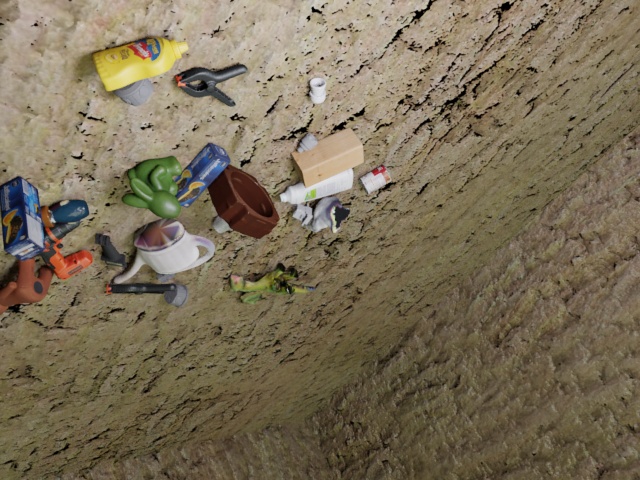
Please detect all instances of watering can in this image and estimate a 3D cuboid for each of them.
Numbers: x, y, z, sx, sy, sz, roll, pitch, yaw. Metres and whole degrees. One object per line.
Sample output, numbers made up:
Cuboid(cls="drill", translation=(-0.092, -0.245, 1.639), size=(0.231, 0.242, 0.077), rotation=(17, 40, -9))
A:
Cuboid(cls="watering can", translation=(-0.503, 0.045, 1.581), size=(0.348, 0.106, 0.219), rotation=(-15, 144, -1))

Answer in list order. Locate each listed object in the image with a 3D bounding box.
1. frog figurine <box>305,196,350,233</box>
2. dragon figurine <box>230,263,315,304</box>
Cuboid(cls="frog figurine", translation=(0.006, -0.092, 1.825), size=(0.121, 0.159, 0.139), rotation=(43, 61, -45))
Cuboid(cls="dragon figurine", translation=(-0.212, 0.201, 2.093), size=(0.241, 0.124, 0.405), rotation=(-23, 151, 22))
